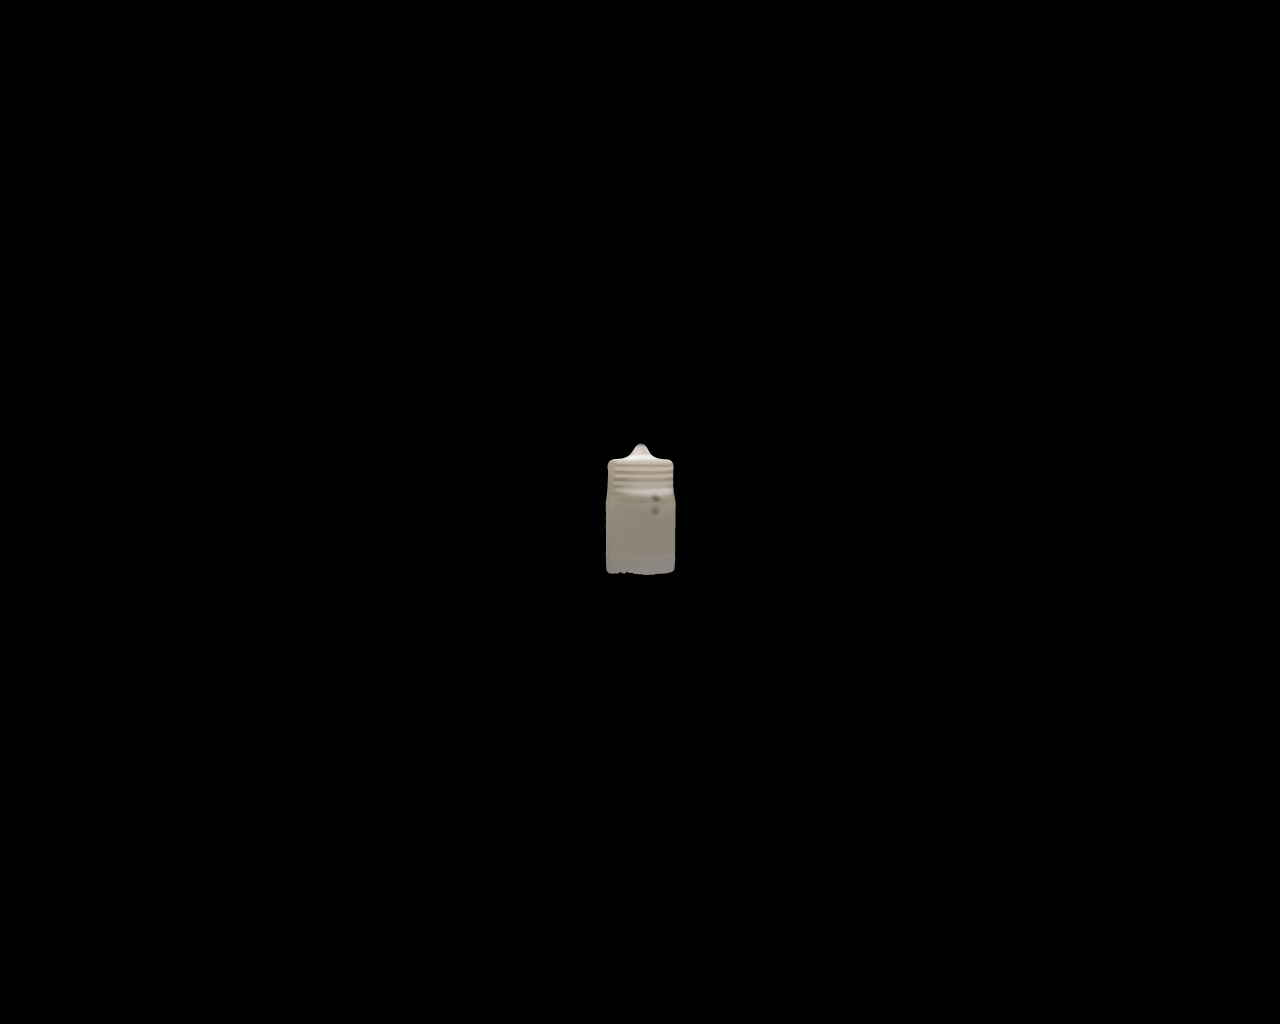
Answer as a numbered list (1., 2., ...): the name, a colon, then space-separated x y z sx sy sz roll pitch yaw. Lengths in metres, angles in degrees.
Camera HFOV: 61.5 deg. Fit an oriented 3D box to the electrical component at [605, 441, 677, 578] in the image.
1. electrical component: 0.001 -0.003 0.650 0.043 0.081 0.043 0 2 0
